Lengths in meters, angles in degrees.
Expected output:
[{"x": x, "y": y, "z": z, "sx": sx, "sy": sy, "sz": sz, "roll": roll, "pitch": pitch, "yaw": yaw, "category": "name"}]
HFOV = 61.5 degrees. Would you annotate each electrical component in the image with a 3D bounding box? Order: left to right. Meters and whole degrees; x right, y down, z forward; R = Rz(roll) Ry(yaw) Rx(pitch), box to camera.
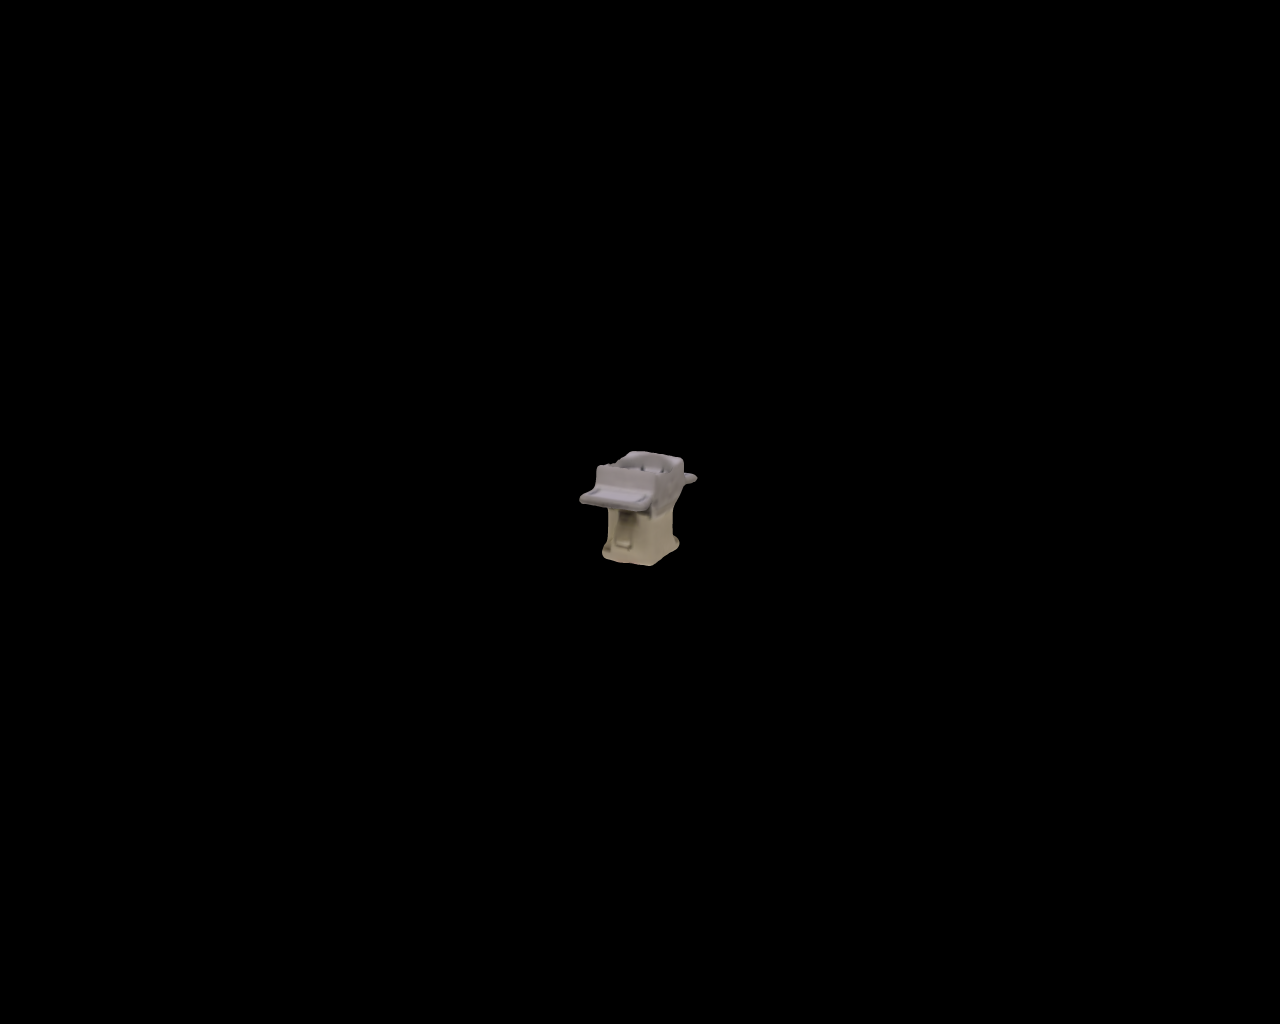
[{"x": 0.001, "y": -0.003, "z": 0.650, "sx": 0.042, "sy": 0.063, "sz": 0.081, "roll": 8, "pitch": 18, "yaw": 27, "category": "electrical component"}]
